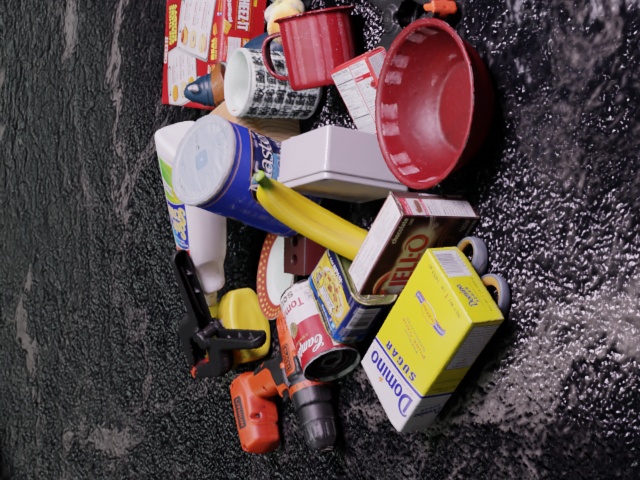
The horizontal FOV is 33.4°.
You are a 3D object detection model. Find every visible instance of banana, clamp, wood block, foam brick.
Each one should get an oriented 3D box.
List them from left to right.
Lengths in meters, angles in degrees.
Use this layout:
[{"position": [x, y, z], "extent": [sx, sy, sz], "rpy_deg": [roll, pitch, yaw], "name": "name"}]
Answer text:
[{"position": [-0.149, 0.111, 1.382], "extent": [0.164, 0.036, 0.210], "rpy_deg": [49, 148, 12], "name": "clamp"}, {"position": [-0.111, -0.114, 1.397], "extent": [0.206, 0.090, 0.091], "rpy_deg": [-26, 67, 59], "name": "wood block"}, {"position": [-0.008, 0.002, 1.252], "extent": [0.053, 0.051, 0.078], "rpy_deg": [5, 95, 61], "name": "foam brick"}, {"position": [0.009, -0.011, 1.115], "extent": [0.037, 0.197, 0.070], "rpy_deg": [-61, 11, 0], "name": "banana"}, {"position": [0.080, -0.235, 1.100], "extent": [0.172, 0.039, 0.120], "rpy_deg": [-16, 86, 60], "name": "clamp"}]

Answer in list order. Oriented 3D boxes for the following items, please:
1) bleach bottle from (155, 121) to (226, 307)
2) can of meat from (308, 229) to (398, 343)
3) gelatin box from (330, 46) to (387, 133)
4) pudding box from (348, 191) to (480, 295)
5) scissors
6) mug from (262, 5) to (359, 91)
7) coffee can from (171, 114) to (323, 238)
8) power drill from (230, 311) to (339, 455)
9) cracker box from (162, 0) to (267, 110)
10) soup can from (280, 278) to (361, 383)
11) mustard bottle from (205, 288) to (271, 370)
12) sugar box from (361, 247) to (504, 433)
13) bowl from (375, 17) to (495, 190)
[{"position": [-0.153, -0.019, 1.354], "extent": [0.103, 0.068, 0.251], "rpy_deg": [41, 143, 47], "name": "bleach bottle"}, {"position": [0.033, 0.052, 1.174], "extent": [0.084, 0.057, 0.102], "rpy_deg": [-60, 42, 45], "name": "can of meat"}, {"position": [0.057, -0.152, 1.121], "extent": [0.073, 0.030, 0.089], "rpy_deg": [-11, 107, 61], "name": "gelatin box"}, {"position": [0.090, 0.005, 1.036], "extent": [0.039, 0.089, 0.114], "rpy_deg": [63, 141, 40], "name": "pudding box"}, {"position": [0.136, 0.097, 1.030], "extent": [0.096, 0.016, 0.202], "rpy_deg": [40, 125, 54], "name": "scissors"}, {"position": [-0.010, -0.211, 1.192], "extent": [0.117, 0.093, 0.081], "rpy_deg": [-7, 99, 21], "name": "mug"}, {"position": [-0.079, -0.069, 1.189], "extent": [0.103, 0.140, 0.103], "rpy_deg": [-20, 62, 41], "name": "coffee can"}, {"position": [-0.042, 0.197, 1.314], "extent": [0.188, 0.057, 0.184], "rpy_deg": [-47, 47, 48], "name": "power drill"}, {"position": [-0.150, -0.264, 1.483], "extent": [0.214, 0.072, 0.164], "rpy_deg": [18, 106, 61], "name": "cracker box"}, {"position": [-0.001, 0.102, 1.225], "extent": [0.069, 0.068, 0.102], "rpy_deg": [-60, 40, 43], "name": "soup can"}, {"position": [-0.134, 0.133, 1.474], "extent": [0.192, 0.058, 0.096], "rpy_deg": [-29, 75, 58], "name": "mustard bottle"}, {"position": [0.103, 0.098, 1.025], "extent": [0.093, 0.048, 0.176], "rpy_deg": [62, 141, 35], "name": "sugar box"}, {"position": [0.117, -0.128, 1.019], "extent": [0.162, 0.055, 0.162], "rpy_deg": [2, 92, 61], "name": "bowl"}]
